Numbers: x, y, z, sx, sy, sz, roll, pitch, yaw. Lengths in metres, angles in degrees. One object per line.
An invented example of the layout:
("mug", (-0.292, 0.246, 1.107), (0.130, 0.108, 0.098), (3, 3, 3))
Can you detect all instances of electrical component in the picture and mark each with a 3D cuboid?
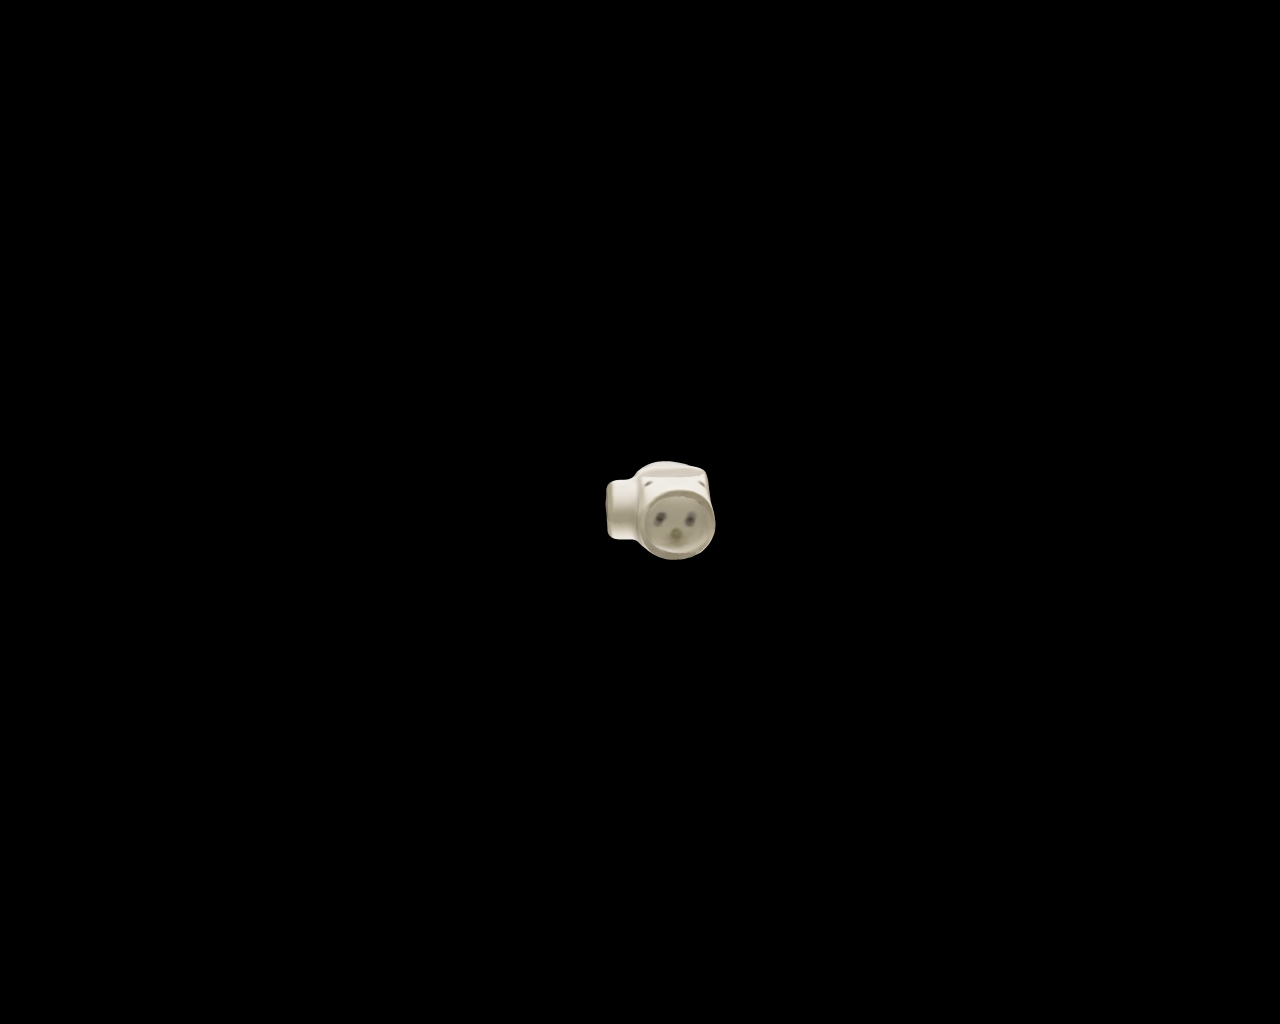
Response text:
("electrical component", (0.001, -0.003, 0.650), (0.079, 0.043, 0.077), (-1, 16, -4))
